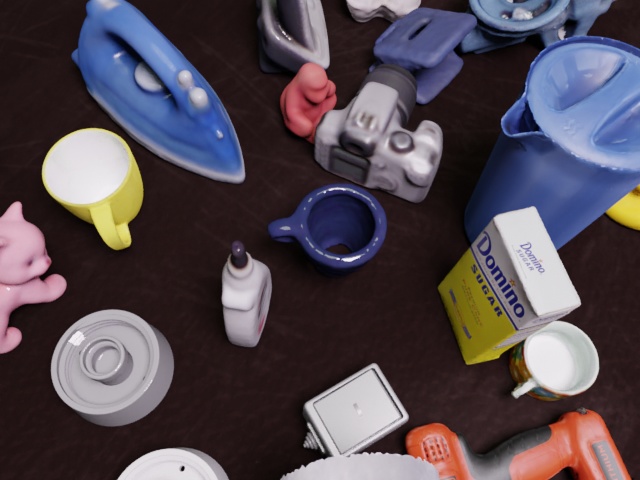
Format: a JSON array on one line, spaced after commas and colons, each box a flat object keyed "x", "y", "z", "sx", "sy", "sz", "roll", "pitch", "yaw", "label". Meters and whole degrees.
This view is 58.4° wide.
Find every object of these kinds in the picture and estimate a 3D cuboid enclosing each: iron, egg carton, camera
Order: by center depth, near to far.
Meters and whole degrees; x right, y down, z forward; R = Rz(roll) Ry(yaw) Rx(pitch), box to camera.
[{"x": -0.176, "y": -0.181, "z": 0.643, "sx": 0.258, "sy": 0.141, "sz": 0.119, "roll": 42, "pitch": 70, "yaw": 15, "label": "iron"}, {"x": 0.080, "y": -0.136, "z": 0.659, "sx": 0.143, "sy": 0.101, "sz": 0.137, "roll": 22, "pitch": 66, "yaw": 7, "label": "camera"}, {"x": 0.084, "y": -0.367, "z": 0.782, "sx": 0.107, "sy": 0.069, "sz": 0.150, "roll": 0, "pitch": 66, "yaw": -3, "label": "egg carton"}]

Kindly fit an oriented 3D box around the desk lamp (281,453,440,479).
[{"x": 0.029, "y": 0.267, "z": 0.411, "sx": 0.118, "sy": 0.213, "sz": 0.203, "roll": -2, "pitch": 66, "yaw": -4, "label": "desk lamp"}]

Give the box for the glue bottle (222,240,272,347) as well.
[{"x": -0.070, "y": 0.043, "z": 0.530, "sx": 0.037, "sy": 0.173, "sz": 0.078, "roll": 8, "pitch": 65, "yaw": 1, "label": "glue bottle"}]

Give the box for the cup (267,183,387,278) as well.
[{"x": 0.005, "y": 0.002, "z": 0.595, "sx": 0.118, "sy": 0.095, "sz": 0.091, "roll": -4, "pitch": 66, "yaw": -5, "label": "cup"}]

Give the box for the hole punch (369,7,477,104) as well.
[{"x": 0.125, "y": -0.243, "z": 0.716, "sx": 0.101, "sy": 0.091, "sz": 0.109, "roll": 37, "pitch": 69, "yaw": 13, "label": "hole punch"}]

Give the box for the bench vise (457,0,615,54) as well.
[{"x": 0.277, "y": -0.326, "z": 0.692, "sx": 0.207, "sy": 0.220, "sz": 0.121, "roll": -23, "pitch": 69, "yaw": -13, "label": "bench vise"}]

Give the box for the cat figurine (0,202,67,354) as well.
[{"x": -0.306, "y": 0.033, "z": 0.551, "sx": 0.067, "sy": 0.118, "sz": 0.128, "roll": 28, "pitch": 67, "yaw": 10, "label": "cat figurine"}]

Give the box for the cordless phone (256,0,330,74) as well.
[{"x": -0.033, "y": -0.301, "z": 0.682, "sx": 0.094, "sy": 0.185, "sz": 0.147, "roll": -7, "pitch": 66, "yaw": -6, "label": "cordless phone"}]

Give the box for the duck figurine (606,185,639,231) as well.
[{"x": 0.375, "y": -0.061, "z": 0.650, "sx": 0.104, "sy": 0.086, "sz": 0.078, "roll": 35, "pitch": 68, "yaw": 12, "label": "duck figurine"}]

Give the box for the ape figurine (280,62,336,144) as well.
[{"x": -0.011, "y": -0.169, "z": 0.674, "sx": 0.078, "sy": 0.092, "sz": 0.076, "roll": -37, "pitch": 72, "yaw": -18, "label": "ape figurine"}]
